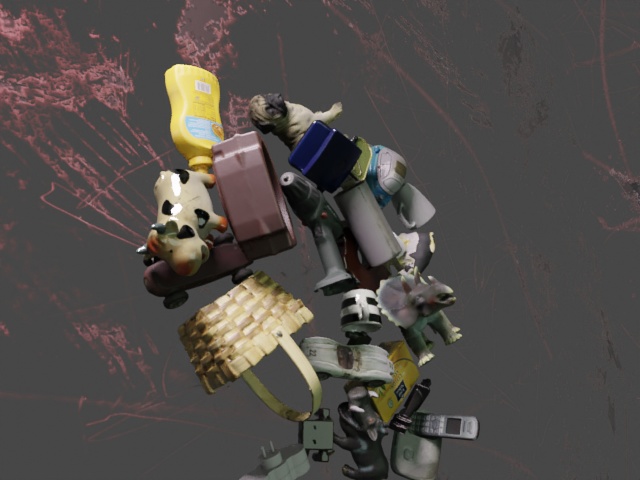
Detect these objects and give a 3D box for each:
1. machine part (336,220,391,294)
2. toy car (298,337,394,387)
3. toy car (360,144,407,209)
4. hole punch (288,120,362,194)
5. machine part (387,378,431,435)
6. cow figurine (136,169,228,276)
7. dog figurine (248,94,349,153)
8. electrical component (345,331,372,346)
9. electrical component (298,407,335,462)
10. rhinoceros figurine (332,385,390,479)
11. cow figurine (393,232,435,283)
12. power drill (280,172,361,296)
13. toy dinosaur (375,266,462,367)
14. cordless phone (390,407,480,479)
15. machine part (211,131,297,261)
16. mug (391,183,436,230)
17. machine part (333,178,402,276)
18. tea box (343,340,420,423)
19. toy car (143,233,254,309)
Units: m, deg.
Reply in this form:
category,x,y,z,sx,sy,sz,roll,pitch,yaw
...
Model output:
category,x,y,z,sx,sy,sz,roll,pitch,yaw
machine part,0.089,0.037,1.177,0.179,0.056,0.179,15,68,-42
toy car,0.053,0.233,1.029,0.202,0.056,0.073,12,45,-19
toy car,0.152,-0.159,1.273,0.109,0.103,0.161,31,55,-36
hole punch,0.018,-0.155,1.035,0.115,0.092,0.142,31,95,-30
machine part,0.191,0.347,1.124,0.039,0.084,0.139,38,37,13
cow figurine,-0.212,-0.031,0.819,0.127,0.085,0.195,14,43,-37
dog figurine,-0.053,-0.203,1.085,0.190,0.121,0.172,-7,79,-34
electrical component,0.077,0.217,1.108,0.094,0.021,0.063,23,99,-41
electrical component,-0.004,0.360,0.987,0.078,0.045,0.102,1,73,-18
rhinoceros figurine,0.081,0.371,1.023,0.073,0.112,0.190,-22,102,-46
cow figurine,0.228,0.056,1.290,0.068,0.098,0.167,45,48,-37
power drill,-0.002,-0.003,1.012,0.207,0.086,0.232,67,11,21
toy dinosaur,0.210,0.160,1.189,0.192,0.131,0.404,57,0,9
cordless phone,0.246,0.431,1.126,0.088,0.184,0.146,43,50,-36
machine part,-0.109,-0.070,0.905,0.201,0.087,0.201,-79,150,-88
mug,0.221,-0.082,1.347,0.107,0.081,0.109,50,51,-8
machine part,0.099,-0.034,1.115,0.079,0.079,0.243,-39,102,-46
tea box,0.133,0.297,1.134,0.169,0.068,0.098,-40,107,-47
toy car,-0.194,0.047,0.872,0.202,0.053,0.089,-19,71,-50
